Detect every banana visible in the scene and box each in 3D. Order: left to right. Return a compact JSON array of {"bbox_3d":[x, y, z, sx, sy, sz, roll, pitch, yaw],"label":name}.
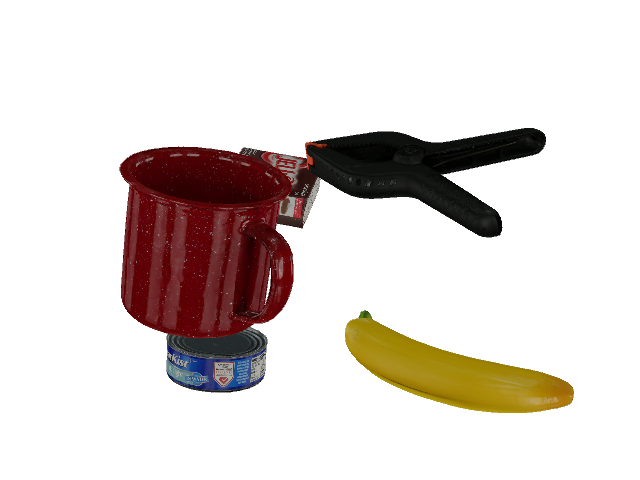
[{"bbox_3d":[0.086,0.090,0.788,0.198,0.037,0.069,20,37,38],"label":"banana"}]

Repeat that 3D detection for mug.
[{"bbox_3d":[-0.058,0.005,0.584,0.117,0.081,0.093,26,27,36],"label":"mug"}]

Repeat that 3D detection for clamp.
[{"bbox_3d":[0.089,-0.068,0.943,0.210,0.036,0.164,13,36,28],"label":"clamp"}]

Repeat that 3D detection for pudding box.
[{"bbox_3d":[-0.050,-0.057,1.113,0.090,0.039,0.113,9,28,5],"label":"pudding box"}]

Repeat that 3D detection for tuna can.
[{"bbox_3d":[-0.088,0.098,0.907,0.086,0.034,0.086,4,14,-1],"label":"tuna can"}]
